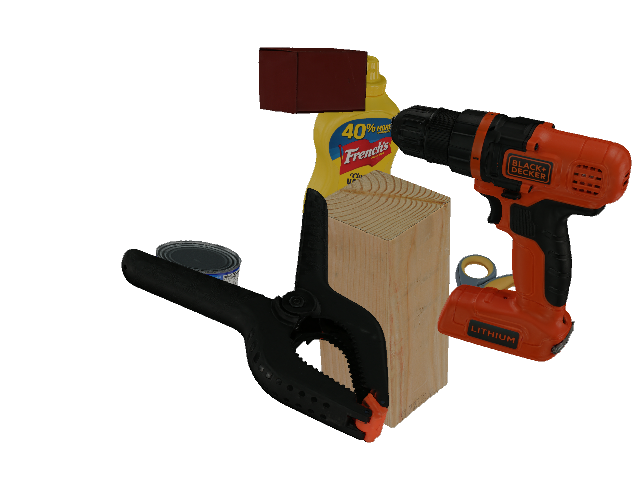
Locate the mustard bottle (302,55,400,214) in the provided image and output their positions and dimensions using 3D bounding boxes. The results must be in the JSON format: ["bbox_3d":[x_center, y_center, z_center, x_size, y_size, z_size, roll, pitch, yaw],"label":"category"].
[{"bbox_3d":[0.039,-0.102,1.127,0.096,0.192,0.058,-4,32,-20],"label":"mustard bottle"}]

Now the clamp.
[{"bbox_3d":[-0.030,0.053,0.720,0.164,0.036,0.210,-15,50,-22],"label":"clamp"}]

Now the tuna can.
[{"bbox_3d":[-0.124,0.030,1.071,0.086,0.034,0.086,8,18,-3],"label":"tuna can"}]

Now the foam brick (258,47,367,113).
[{"bbox_3d":[-0.006,-0.133,0.888,0.078,0.051,0.053,-7,16,-38],"label":"foam brick"}]

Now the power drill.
[{"bbox_3d":[0.136,-0.008,0.829,0.185,0.188,0.057,16,33,25],"label":"power drill"}]

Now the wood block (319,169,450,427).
[{"bbox_3d":[0.058,0.054,0.975,0.091,0.206,0.090,24,42,37],"label":"wood block"}]

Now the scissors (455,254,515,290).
[{"bbox_3d":[0.142,0.058,1.156,0.201,0.016,0.096,-10,40,-30],"label":"scissors"}]
